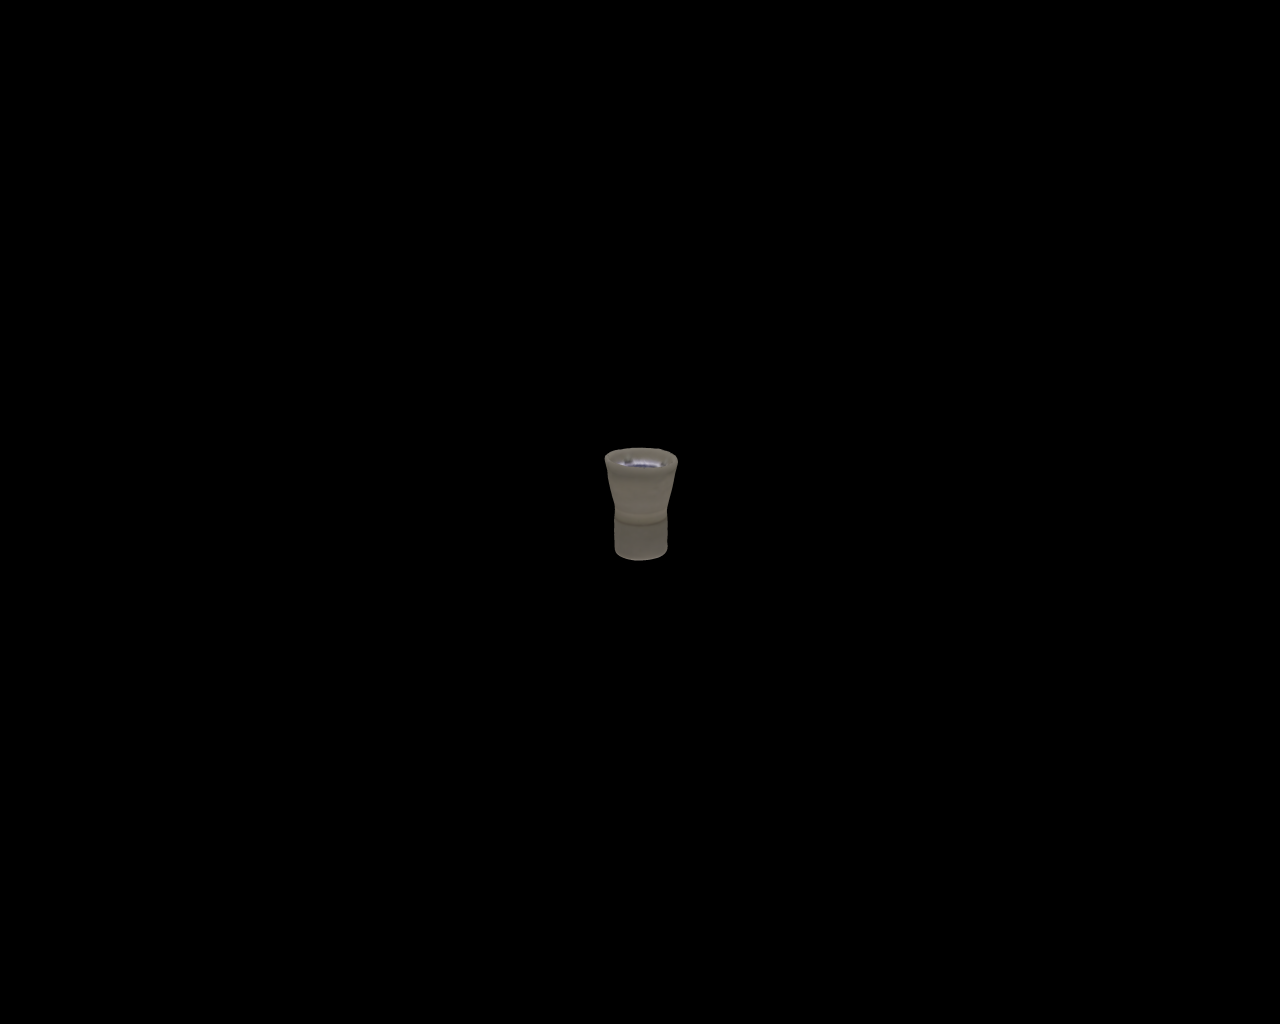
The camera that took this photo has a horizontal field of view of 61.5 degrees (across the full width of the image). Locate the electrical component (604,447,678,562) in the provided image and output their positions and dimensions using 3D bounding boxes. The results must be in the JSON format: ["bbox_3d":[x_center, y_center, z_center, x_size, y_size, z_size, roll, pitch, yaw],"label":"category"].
[{"bbox_3d":[0.001,-0.003,0.650,0.044,0.065,0.044,0,19,0],"label":"electrical component"}]
